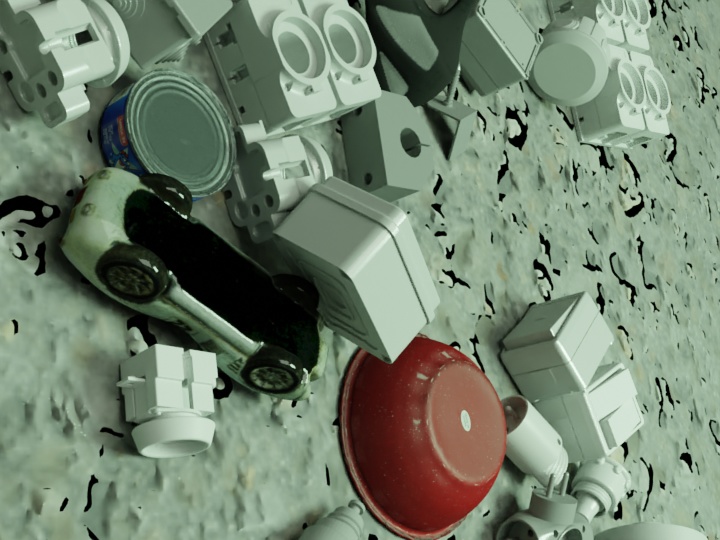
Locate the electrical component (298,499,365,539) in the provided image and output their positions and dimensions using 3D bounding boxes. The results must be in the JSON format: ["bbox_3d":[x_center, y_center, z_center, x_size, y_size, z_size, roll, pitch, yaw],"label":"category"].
[{"bbox_3d":[-0.020,0.180,0.697,0.040,0.040,0.078,57,43,-16],"label":"electrical component"}]

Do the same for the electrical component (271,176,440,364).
[{"bbox_3d":[0.000,0.000,0.722,0.057,0.078,0.113,-48,143,-19],"label":"electrical component"}]

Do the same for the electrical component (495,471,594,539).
[{"bbox_3d":[0.152,0.200,0.861,0.077,0.044,0.079,6,97,-46],"label":"electrical component"}]

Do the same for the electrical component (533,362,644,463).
[{"bbox_3d":[0.209,0.123,0.950,0.096,0.061,0.061,-23,93,-49],"label":"electrical component"}]

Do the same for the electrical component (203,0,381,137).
[{"bbox_3d":[-0.062,-0.198,0.777,0.105,0.060,0.186,-24,94,-49],"label":"electrical component"}]

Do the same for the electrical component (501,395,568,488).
[{"bbox_3d":[0.142,0.144,0.884,0.081,0.043,0.043,47,47,-25],"label":"electrical component"}]

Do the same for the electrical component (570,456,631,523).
[{"bbox_3d":[0.203,0.194,0.931,0.062,0.048,0.048,-47,111,-39],"label":"electrical component"}]

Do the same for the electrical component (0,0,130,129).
[{"bbox_3d":[-0.174,-0.130,0.633,0.057,0.058,0.078,-35,102,-45],"label":"electrical component"}]

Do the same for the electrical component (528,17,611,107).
[{"bbox_3d":[0.206,-0.206,1.057,0.080,0.080,0.051,53,39,-20],"label":"electrical component"}]

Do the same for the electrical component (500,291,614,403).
[{"bbox_3d":[0.172,0.060,0.933,0.061,0.062,0.096,58,43,-15],"label":"electrical component"}]

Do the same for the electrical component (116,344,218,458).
[{"bbox_3d":[-0.111,0.078,0.633,0.066,0.048,0.055,15,58,-44],"label":"electrical component"}]

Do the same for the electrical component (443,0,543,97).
[{"bbox_3d":[0.117,-0.204,0.972,0.096,0.061,0.061,47,46,-25],"label":"electrical component"}]

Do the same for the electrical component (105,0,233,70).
[{"bbox_3d":[-0.134,-0.183,0.682,0.099,0.048,0.099,54,21,-18],"label":"electrical component"}]

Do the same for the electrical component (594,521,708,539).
[{"bbox_3d":[0.247,0.249,0.914,0.108,0.108,0.060,32,48,-36],"label":"electrical component"}]

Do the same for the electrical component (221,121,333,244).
[{"bbox_3d":[-0.056,-0.062,0.736,0.057,0.058,0.078,-17,89,-46],"label":"electrical component"}]

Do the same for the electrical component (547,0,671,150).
[{"bbox_3d":[0.266,-0.229,1.144,0.105,0.060,0.186,0,76,-47],"label":"electrical component"}]
